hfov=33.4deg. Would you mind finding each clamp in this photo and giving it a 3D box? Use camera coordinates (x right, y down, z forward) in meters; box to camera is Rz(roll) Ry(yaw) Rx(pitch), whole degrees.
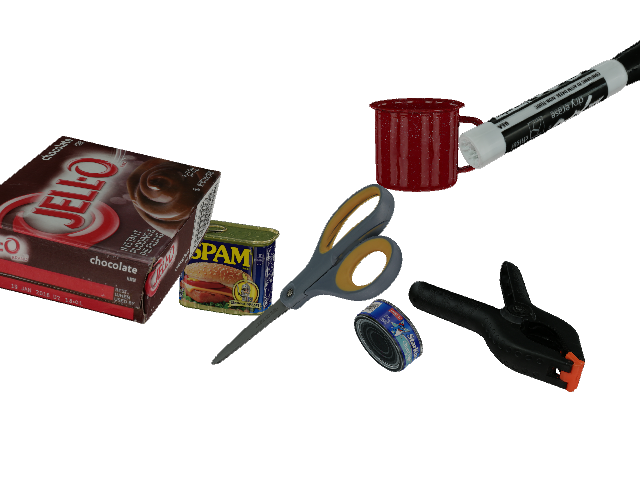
[{"bbox_3d":[0.174,0.069,0.937,0.120,0.039,0.172,-23,43,-32],"label":"clamp"}]

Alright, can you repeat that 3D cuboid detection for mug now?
[{"bbox_3d":[0.107,-0.095,1.054,0.117,0.081,0.093,1,15,9],"label":"mug"}]

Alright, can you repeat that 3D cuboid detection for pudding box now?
[{"bbox_3d":[-0.107,-0.009,0.517,0.090,0.039,0.113,14,24,5],"label":"pudding box"}]

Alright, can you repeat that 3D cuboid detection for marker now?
[{"bbox_3d":[0.123,-0.070,0.530,0.121,0.020,0.020,-28,8,-16],"label":"marker"}]

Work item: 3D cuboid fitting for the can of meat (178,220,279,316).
[{"bbox_3d":[-0.098,0.028,1.112,0.102,0.084,0.057,8,16,13],"label":"can of meat"}]

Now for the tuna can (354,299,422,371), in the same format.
[{"bbox_3d":[0.080,0.114,1.275,0.033,0.086,0.086,-36,17,-24],"label":"tuna can"}]

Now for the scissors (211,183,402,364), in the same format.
[{"bbox_3d":[-0.008,0.047,0.791,0.016,0.202,0.096,28,18,-37],"label":"scissors"}]
